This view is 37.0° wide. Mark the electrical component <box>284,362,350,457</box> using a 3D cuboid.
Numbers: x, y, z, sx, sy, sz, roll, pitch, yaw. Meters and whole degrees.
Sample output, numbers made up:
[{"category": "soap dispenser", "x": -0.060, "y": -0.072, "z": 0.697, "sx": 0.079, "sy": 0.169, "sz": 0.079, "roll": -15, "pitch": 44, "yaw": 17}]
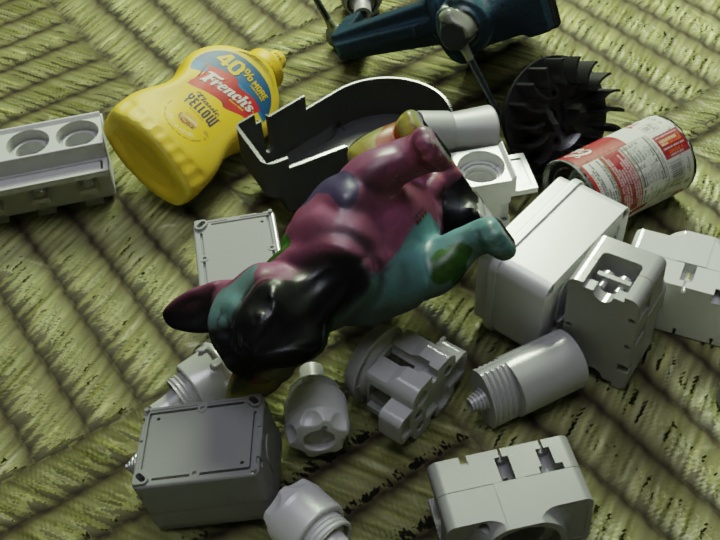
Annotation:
[{"category": "electrical component", "x": -0.030, "y": 0.090, "z": 0.725, "sx": 0.043, "sy": 0.043, "sz": 0.062, "roll": -7, "pitch": 44, "yaw": -2}]

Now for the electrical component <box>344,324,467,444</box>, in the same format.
[{"category": "electrical component", "x": 0.027, "y": 0.072, "z": 0.728, "sx": 0.057, "sy": 0.058, "sz": 0.078, "roll": 29, "pitch": 55, "yaw": 25}]

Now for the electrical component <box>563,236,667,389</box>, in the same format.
[{"category": "electrical component", "x": 0.174, "y": 0.027, "z": 0.737, "sx": 0.050, "sy": 0.089, "sz": 0.055, "roll": 23, "pitch": 52, "yaw": 25}]

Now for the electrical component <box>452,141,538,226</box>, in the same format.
[{"category": "electrical component", "x": 0.095, "y": -0.061, "z": 0.848, "sx": 0.081, "sy": 0.063, "sz": 0.042, "roll": -10, "pitch": 49, "yaw": -4}]

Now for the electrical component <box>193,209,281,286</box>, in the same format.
[{"category": "electrical component", "x": -0.085, "y": 0.012, "z": 0.795, "sx": 0.062, "sy": 0.061, "sz": 0.096, "roll": -9, "pitch": 46, "yaw": -5}]

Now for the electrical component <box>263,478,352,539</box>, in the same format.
[{"category": "electrical component", "x": -0.025, "y": 0.160, "z": 0.656, "sx": 0.043, "sy": 0.043, "sz": 0.062, "roll": -37, "pitch": 54, "yaw": -27}]

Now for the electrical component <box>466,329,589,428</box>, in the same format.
[{"category": "electrical component", "x": 0.109, "y": 0.075, "z": 0.727, "sx": 0.081, "sy": 0.043, "sz": 0.043, "roll": -23, "pitch": 48, "yaw": -17}]

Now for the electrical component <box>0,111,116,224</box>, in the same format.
[{"category": "electrical component", "x": -0.271, "y": -0.084, "z": 0.904, "sx": 0.121, "sy": 0.063, "sz": 0.078, "roll": -12, "pitch": 46, "yaw": -7}]

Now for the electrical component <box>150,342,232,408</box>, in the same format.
[{"category": "electrical component", "x": -0.114, "y": 0.083, "z": 0.740, "sx": 0.062, "sy": 0.048, "sz": 0.048, "roll": -34, "pitch": 52, "yaw": -17}]

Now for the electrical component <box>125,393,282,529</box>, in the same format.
[{"category": "electrical component", "x": -0.101, "y": 0.126, "z": 0.689, "sx": 0.096, "sy": 0.061, "sz": 0.061, "roll": -8, "pitch": 45, "yaw": 8}]

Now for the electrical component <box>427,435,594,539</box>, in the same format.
[{"category": "electrical component", "x": 0.092, "y": 0.145, "z": 0.655, "sx": 0.089, "sy": 0.050, "sz": 0.055, "roll": -11, "pitch": 46, "yaw": -6}]

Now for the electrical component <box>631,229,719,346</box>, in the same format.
[{"category": "electrical component", "x": 0.236, "y": 0.010, "z": 0.775, "sx": 0.089, "sy": 0.050, "sz": 0.055, "roll": 16, "pitch": 49, "yaw": 20}]

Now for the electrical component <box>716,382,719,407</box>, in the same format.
[{"category": "electrical component", "x": 0.290, "y": 0.080, "z": 0.695, "sx": 0.096, "sy": 0.061, "sz": 0.061, "roll": -9, "pitch": 45, "yaw": -3}]

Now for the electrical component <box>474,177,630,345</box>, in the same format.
[{"category": "electrical component", "x": 0.138, "y": -0.005, "z": 0.780, "sx": 0.057, "sy": 0.078, "sz": 0.113, "roll": 31, "pitch": 56, "yaw": 27}]

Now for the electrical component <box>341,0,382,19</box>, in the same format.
[{"category": "electrical component", "x": 0.002, "y": -0.273, "z": 1.079, "sx": 0.043, "sy": 0.043, "sz": 0.062, "roll": -4, "pitch": 47, "yaw": 1}]

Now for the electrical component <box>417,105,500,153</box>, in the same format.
[{"category": "electrical component", "x": 0.073, "y": -0.109, "z": 0.854, "sx": 0.065, "sy": 0.044, "sz": 0.044, "roll": -2, "pitch": 44, "yaw": -18}]
